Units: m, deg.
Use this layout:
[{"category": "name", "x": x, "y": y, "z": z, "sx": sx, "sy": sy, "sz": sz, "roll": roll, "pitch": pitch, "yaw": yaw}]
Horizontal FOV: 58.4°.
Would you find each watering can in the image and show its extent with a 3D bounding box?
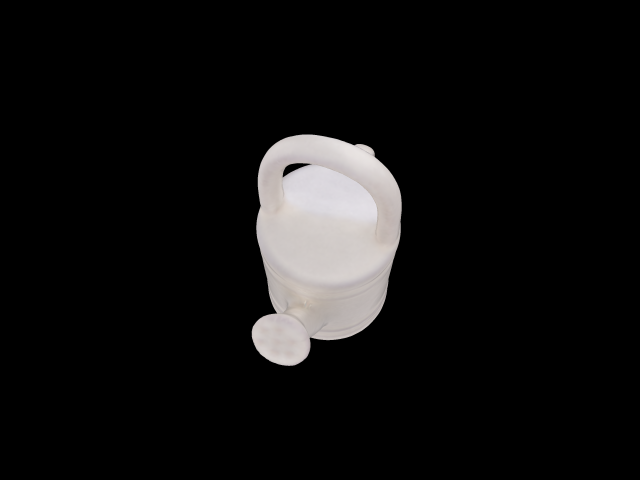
[{"category": "watering can", "x": 0.006, "y": 0.002, "z": 0.400, "sx": 0.101, "sy": 0.194, "sz": 0.173, "roll": -2, "pitch": 63, "yaw": 0}]
